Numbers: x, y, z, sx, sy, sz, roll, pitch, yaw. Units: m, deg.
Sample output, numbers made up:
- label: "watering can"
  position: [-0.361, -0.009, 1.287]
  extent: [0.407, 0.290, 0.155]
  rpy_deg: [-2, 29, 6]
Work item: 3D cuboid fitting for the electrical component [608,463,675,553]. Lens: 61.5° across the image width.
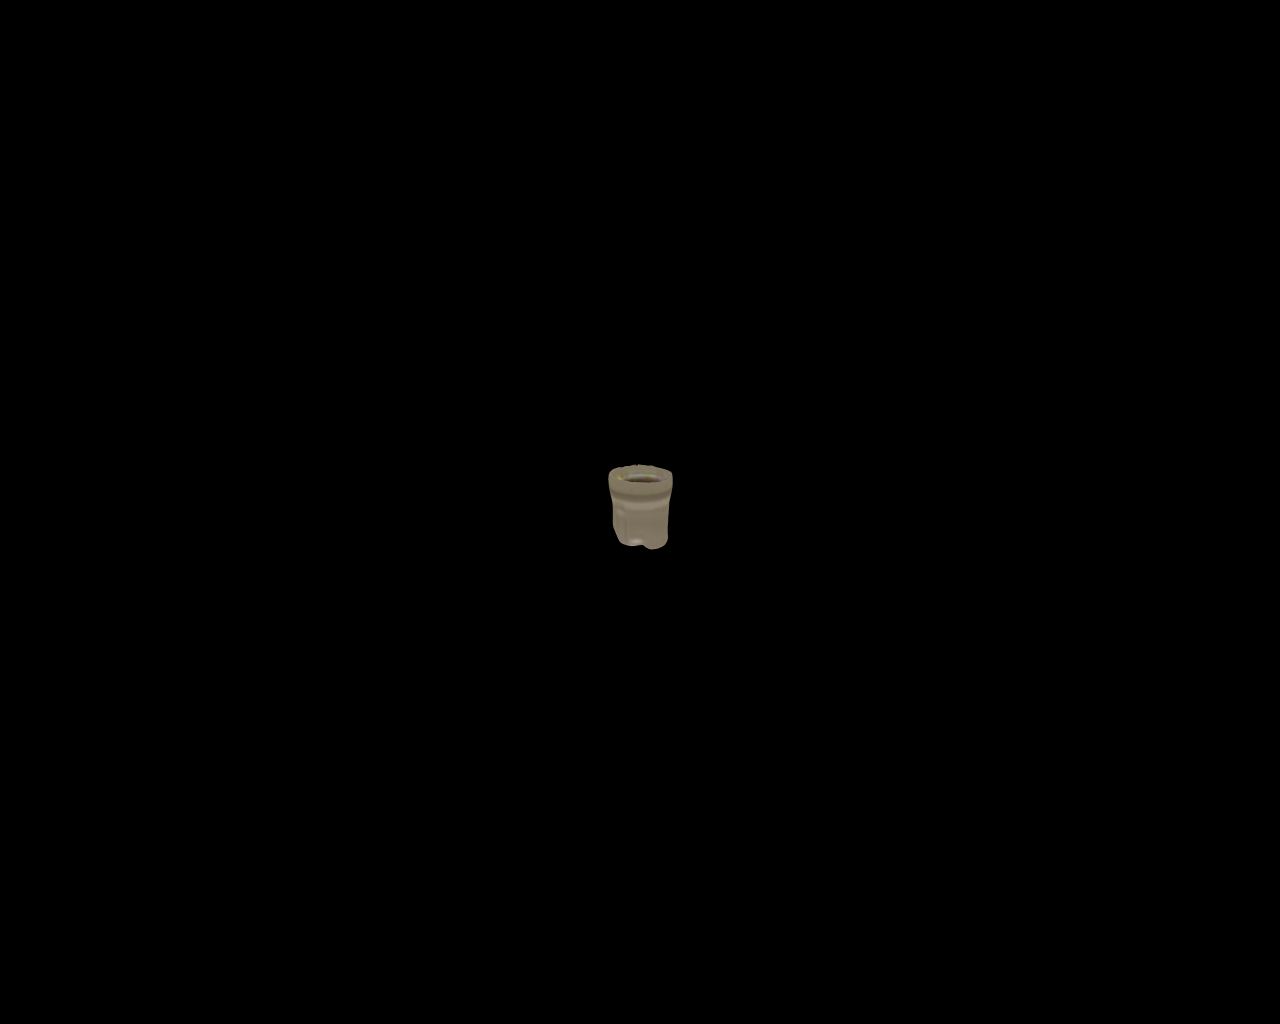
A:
- label: "electrical component"
  position: [0.001, -0.003, 0.650]
  extent: [0.040, 0.046, 0.040]
  rpy_deg: [0, 19, 0]
